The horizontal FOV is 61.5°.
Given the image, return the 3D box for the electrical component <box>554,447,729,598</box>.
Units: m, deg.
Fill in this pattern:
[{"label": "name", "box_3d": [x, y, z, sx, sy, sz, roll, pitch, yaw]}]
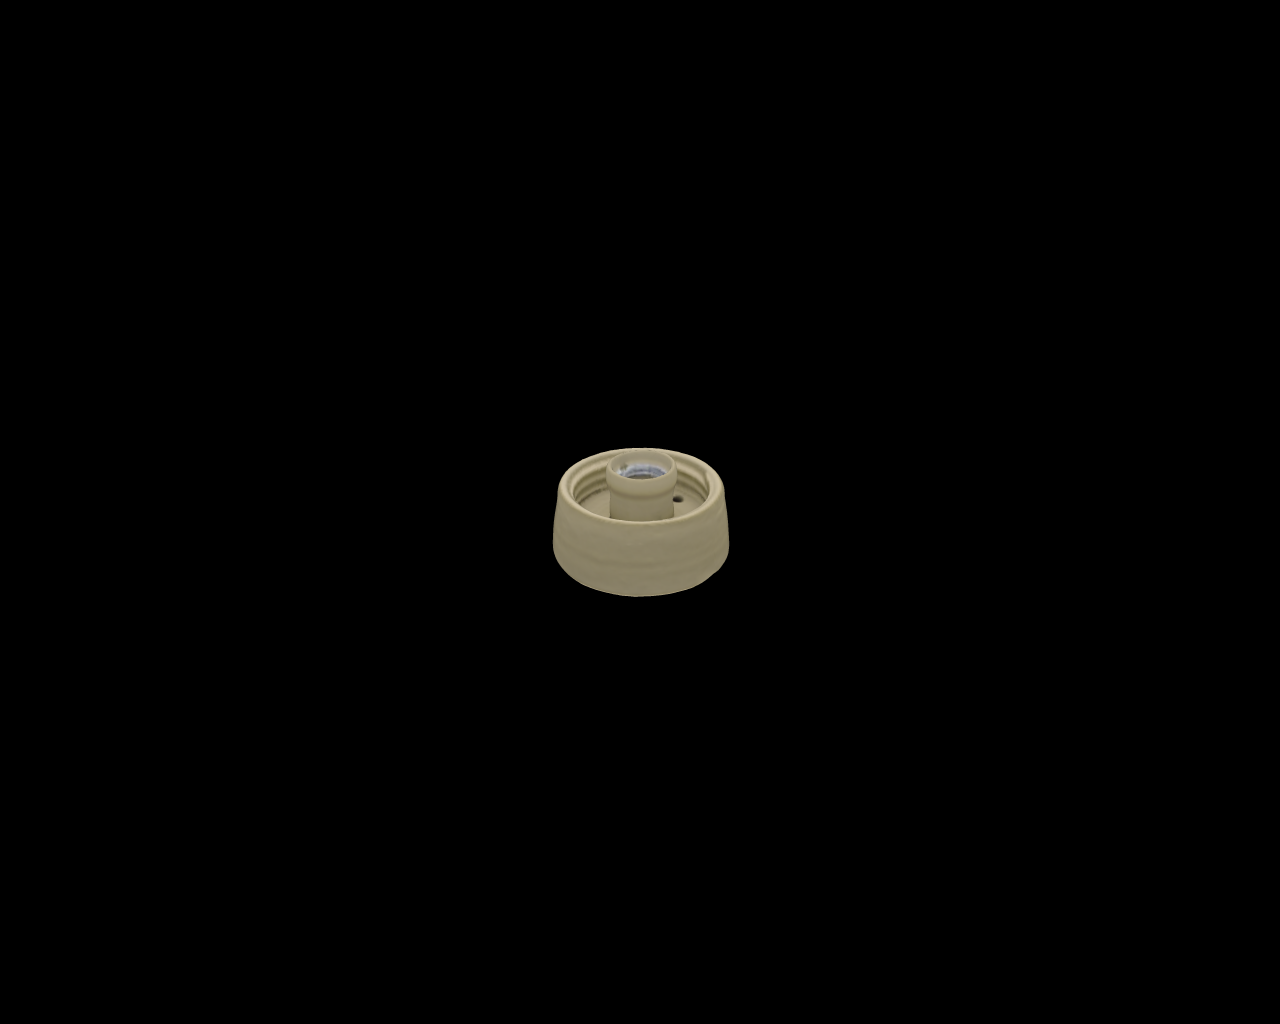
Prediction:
[{"label": "electrical component", "box_3d": [0.001, -0.003, 0.650, 0.108, 0.060, 0.108, 0, 29, 0]}]
